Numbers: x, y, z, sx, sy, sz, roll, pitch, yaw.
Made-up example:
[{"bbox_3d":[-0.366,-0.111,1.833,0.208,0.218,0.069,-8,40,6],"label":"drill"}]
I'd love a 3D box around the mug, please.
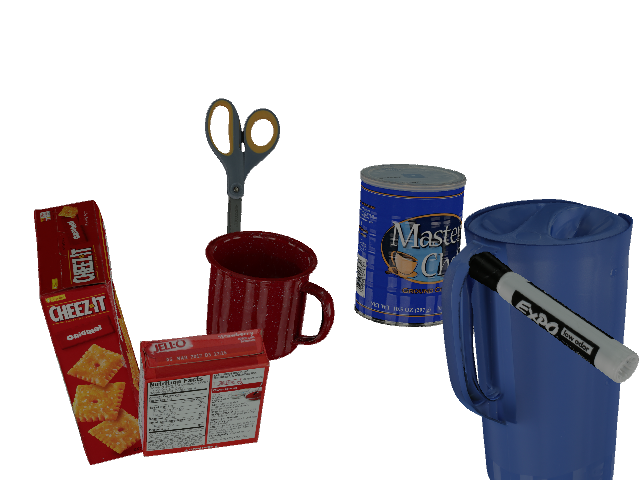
[{"bbox_3d":[-0.042,0.051,0.892,0.117,0.081,0.093,17,26,19],"label":"mug"}]

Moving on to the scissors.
[{"bbox_3d":[-0.080,-0.068,1.226,0.096,0.202,0.016,-12,-6,-14],"label":"scissors"}]

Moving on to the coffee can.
[{"bbox_3d":[0.087,0.003,1.051,0.103,0.140,0.103,2,15,-1],"label":"coffee can"}]

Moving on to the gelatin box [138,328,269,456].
[{"bbox_3d":[-0.072,0.092,0.644,0.073,0.030,0.089,-5,-41,-14],"label":"gelatin box"}]

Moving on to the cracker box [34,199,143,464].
[{"bbox_3d":[-0.231,0.091,1.082,0.072,0.214,0.164,-12,34,-10],"label":"cracker box"}]

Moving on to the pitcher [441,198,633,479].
[{"bbox_3d":[0.181,0.095,0.887,0.149,0.243,0.145,-1,17,10],"label":"pitcher"}]

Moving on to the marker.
[{"bbox_3d":[0.127,0.040,0.604,0.020,0.020,0.121,0,28,-40],"label":"marker"}]
